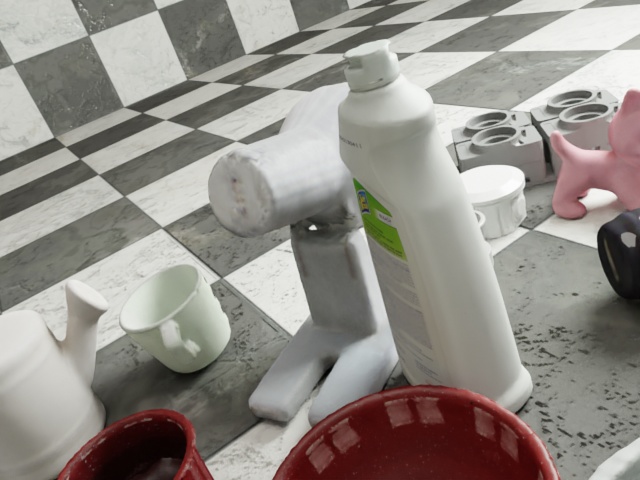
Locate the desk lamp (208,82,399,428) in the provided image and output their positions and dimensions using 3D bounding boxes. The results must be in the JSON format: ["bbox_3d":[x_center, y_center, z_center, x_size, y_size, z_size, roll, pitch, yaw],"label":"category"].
[{"bbox_3d":[0.004,0.002,0.451,0.117,0.214,0.203,-1,33,33],"label":"desk lamp"}]

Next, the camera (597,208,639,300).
[{"bbox_3d":[0.279,-0.017,0.427,0.136,0.101,0.143,-16,27,8],"label":"camera"}]

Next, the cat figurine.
[{"bbox_3d":[0.281,-0.088,0.536,0.127,0.118,0.067,-4,31,28],"label":"cat figurine"}]

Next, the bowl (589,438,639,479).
[{"bbox_3d":[0.180,0.152,0.210,0.167,0.075,0.167,-15,27,9],"label":"bowl"}]

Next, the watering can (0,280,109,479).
[{"bbox_3d":[-0.262,0.097,0.473,0.100,0.194,0.173,7,37,41],"label":"watering can"}]
